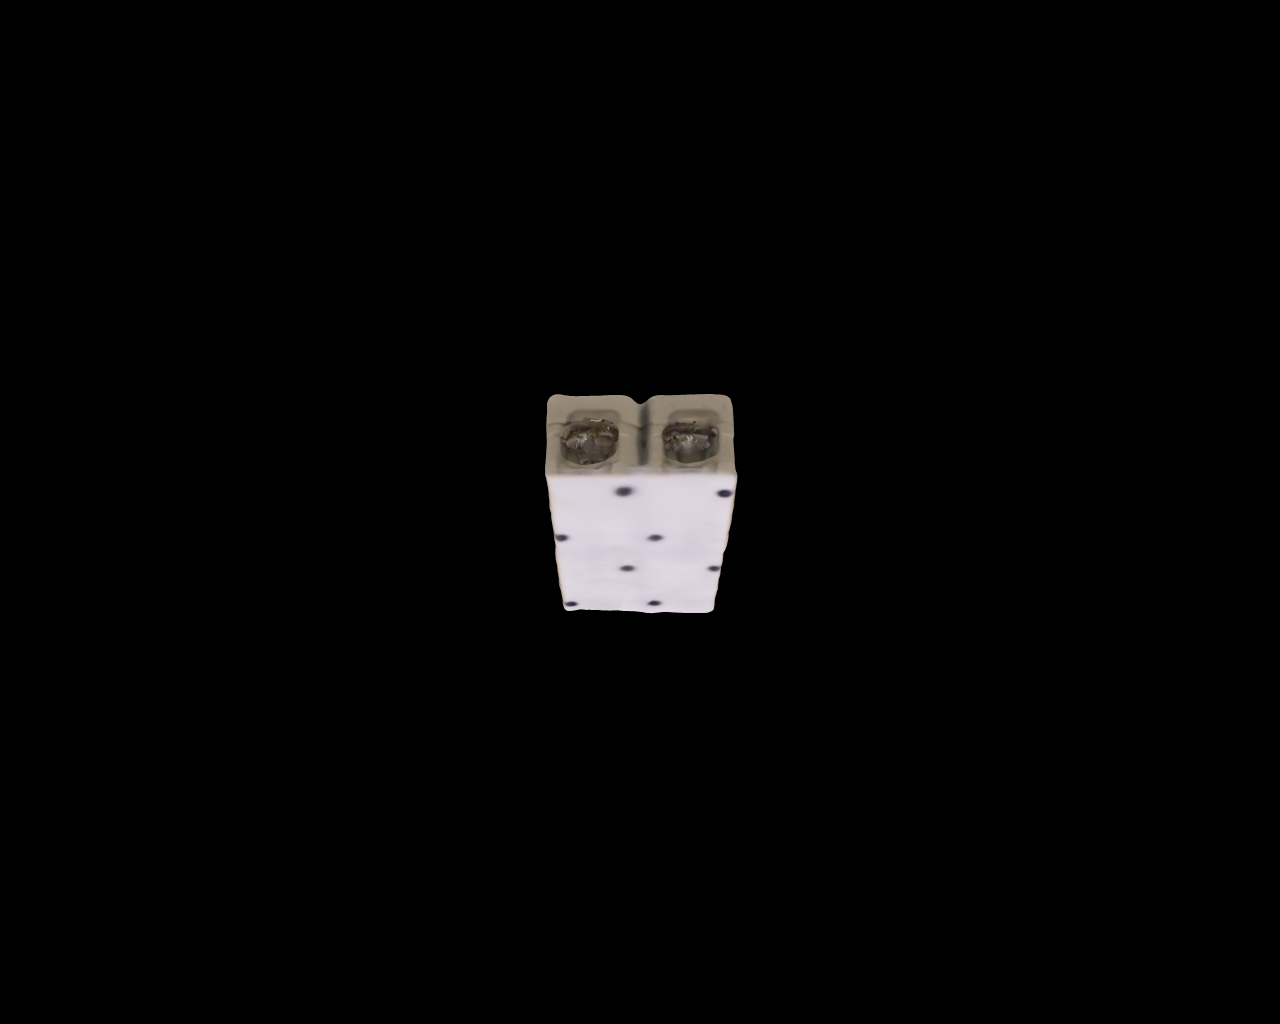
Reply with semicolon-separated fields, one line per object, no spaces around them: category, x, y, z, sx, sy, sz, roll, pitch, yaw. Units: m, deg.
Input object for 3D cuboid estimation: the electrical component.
electrical component;0.001;-0.003;0.650;0.105;0.060;0.186;0;-28;0
